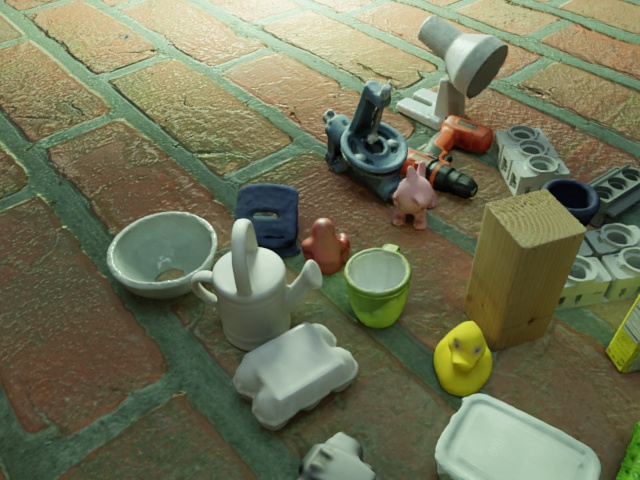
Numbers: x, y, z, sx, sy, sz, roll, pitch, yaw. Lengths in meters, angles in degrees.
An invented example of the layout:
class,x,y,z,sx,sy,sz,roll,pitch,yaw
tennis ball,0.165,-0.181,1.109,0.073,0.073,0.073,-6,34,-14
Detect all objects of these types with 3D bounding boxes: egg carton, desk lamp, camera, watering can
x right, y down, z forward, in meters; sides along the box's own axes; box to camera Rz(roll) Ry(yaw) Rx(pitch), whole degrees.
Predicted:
class,x,y,z,sx,sy,sz,roll,pitch,yaw
egg carton,-0.032,0.174,0.743,0.150,0.069,0.107,-27,49,-24
desk lamp,0.263,-0.335,1.166,0.118,0.214,0.202,-35,53,-30
camera,0.033,0.289,0.597,0.136,0.101,0.143,24,49,24
watering can,-0.087,0.054,0.780,0.173,0.194,0.100,-14,45,-13

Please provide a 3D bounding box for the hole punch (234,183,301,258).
class,x,y,z,sx,sy,sz,roll,pitch,yaw
hole punch,-0.085,-0.032,0.945,0.108,0.091,0.101,1,44,3

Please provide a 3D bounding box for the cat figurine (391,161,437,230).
class,x,y,z,sx,sy,sz,roll,pitch,yaw
cat figurine,0.162,-0.082,0.972,0.067,0.118,0.128,12,45,15

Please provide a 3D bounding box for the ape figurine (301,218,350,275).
class,x,y,z,sx,sy,sz,roll,pitch,yaw
ape figurine,0.008,0.003,0.905,0.077,0.092,0.076,3,44,5

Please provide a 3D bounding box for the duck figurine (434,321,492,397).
class,x,y,z,sx,sy,sz,roll,pitch,yaw
duck figurine,0.193,0.143,0.758,0.077,0.086,0.105,12,45,14

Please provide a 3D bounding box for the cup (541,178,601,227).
class,x,y,z,sx,sy,sz,roll,pitch,yaw
cup,0.386,-0.035,0.932,0.118,0.095,0.091,-18,46,-17

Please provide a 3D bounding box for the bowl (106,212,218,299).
class,x,y,z,sx,sy,sz,roll,pitch,yaw
bowl,-0.238,0.036,0.890,0.167,0.075,0.167,-1,44,1

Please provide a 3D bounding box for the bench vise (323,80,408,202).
class,x,y,z,sx,sy,sz,roll,pitch,yaw
bench vise,0.066,-0.193,1.017,0.206,0.220,0.122,26,50,26
